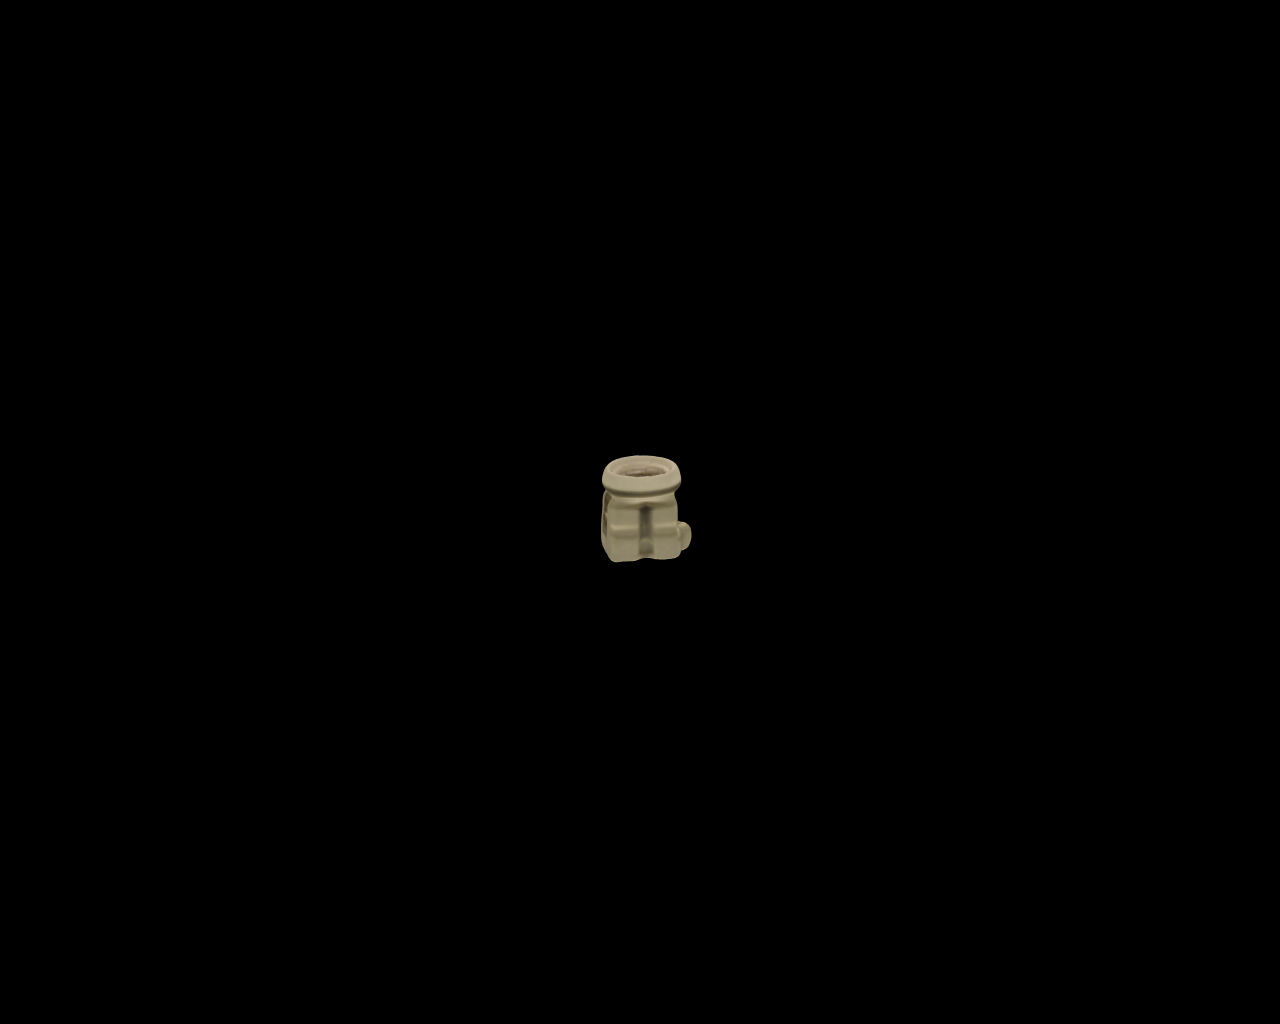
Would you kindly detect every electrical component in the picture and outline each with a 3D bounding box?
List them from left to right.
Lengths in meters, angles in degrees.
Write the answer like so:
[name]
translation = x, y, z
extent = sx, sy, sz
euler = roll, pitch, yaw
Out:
[electrical component]
translation = 0.001, -0.003, 0.650
extent = 0.066, 0.055, 0.048
euler = -4, 20, -12
